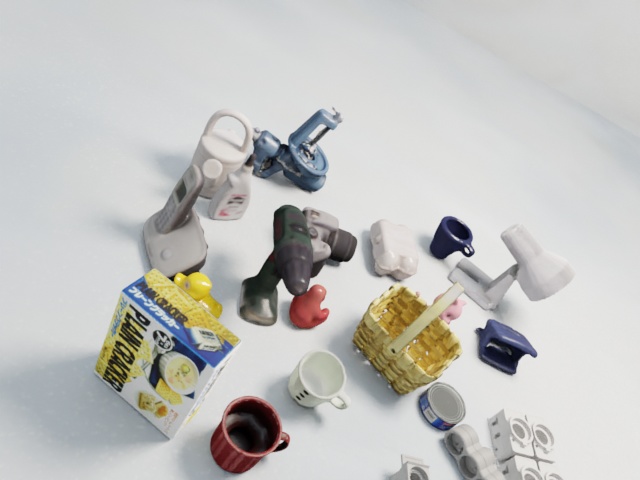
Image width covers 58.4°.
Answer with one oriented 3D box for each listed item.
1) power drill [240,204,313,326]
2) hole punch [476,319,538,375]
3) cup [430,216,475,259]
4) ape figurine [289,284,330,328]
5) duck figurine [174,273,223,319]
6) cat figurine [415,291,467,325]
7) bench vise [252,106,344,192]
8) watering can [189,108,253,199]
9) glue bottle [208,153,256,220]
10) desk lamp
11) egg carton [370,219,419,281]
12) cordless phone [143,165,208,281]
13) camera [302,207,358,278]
[{"bbox_3d":[-0.072,0.056,1.012,0.076,0.208,0.229,16,43,-19],"label":"power drill"},{"bbox_3d":[0.411,0.222,1.260,0.109,0.091,0.101,27,40,-8],"label":"hole punch"},{"bbox_3d":[0.322,0.012,1.405,0.092,0.095,0.117,-12,58,-40],"label":"cup"},{"bbox_3d":[-0.015,0.118,1.078,0.076,0.092,0.077,-23,65,-45],"label":"ape figurine"},{"bbox_3d":[-0.210,0.094,0.977,0.104,0.086,0.077,28,40,-7],"label":"duck figurine"},{"bbox_3d":[0.242,0.142,1.206,0.128,0.117,0.067,22,41,-14],"label":"cat figurine"},{"bbox_3d":[-0.051,-0.212,1.282,0.208,0.219,0.121,6,47,-29],"label":"bench vise"},{"bbox_3d":[-0.200,-0.178,1.169,0.101,0.194,0.172,9,46,-27],"label":"watering can"},{"bbox_3d":[-0.163,-0.108,1.141,0.078,0.173,0.037,-7,54,-38],"label":"glue bottle"},{"bbox_3d":[0.449,0.073,1.338,0.203,0.213,0.118,40,40,8],"label":"desk lamp"},{"bbox_3d":[0.166,0.020,1.314,0.107,0.069,0.150,15,44,-21],"label":"egg carton"},{"bbox_3d":[-0.239,-0.029,1.003,0.094,0.185,0.147,-3,52,-36],"label":"cordless phone"},{"bbox_3d":[0.011,0.004,1.202,0.137,0.100,0.143,20,42,-16],"label":"camera"}]
